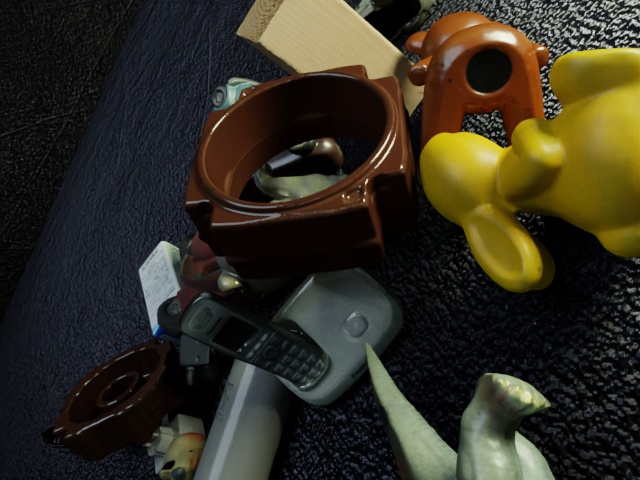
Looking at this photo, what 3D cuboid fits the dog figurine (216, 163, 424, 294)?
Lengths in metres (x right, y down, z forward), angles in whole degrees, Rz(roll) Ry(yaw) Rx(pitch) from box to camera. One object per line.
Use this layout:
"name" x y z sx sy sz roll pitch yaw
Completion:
"dog figurine" -0.002 -0.005 0.559 0.191 0.121 0.172 5 64 37

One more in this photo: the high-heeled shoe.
"high-heeled shoe" -0.291 0.252 0.764 0.249 0.145 0.086 -37 55 41

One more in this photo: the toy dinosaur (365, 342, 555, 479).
"toy dinosaur" 0.133 0.184 0.289 0.405 0.131 0.192 2 68 60

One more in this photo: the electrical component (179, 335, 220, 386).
"electrical component" -0.156 0.143 0.705 0.063 0.021 0.094 -10 71 35

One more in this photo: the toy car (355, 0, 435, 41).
"toy car" 0.067 -0.293 0.743 0.202 0.073 0.056 -27 50 41

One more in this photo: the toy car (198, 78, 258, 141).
"toy car" -0.135 -0.185 0.917 0.161 0.109 0.103 -56 50 24

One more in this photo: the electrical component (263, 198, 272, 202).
"electrical component" -0.056 -0.111 0.733 0.115 0.134 0.058 -45 5 28

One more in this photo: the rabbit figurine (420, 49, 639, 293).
"rabbit figurine" 0.159 -0.042 0.407 0.173 0.122 0.162 1 89 32

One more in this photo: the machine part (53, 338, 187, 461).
"machine part" -0.259 0.208 0.713 0.179 0.056 0.179 -22 22 10

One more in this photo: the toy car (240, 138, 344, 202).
"toy car" -0.067 -0.081 0.677 0.202 0.089 0.053 -17 56 22

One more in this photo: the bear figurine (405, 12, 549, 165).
"bear figurine" 0.143 -0.155 0.529 0.196 0.120 0.131 -81 -15 -69

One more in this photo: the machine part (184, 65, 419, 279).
"machine part" -0.014 -0.070 0.503 0.202 0.087 0.201 -8 49 14

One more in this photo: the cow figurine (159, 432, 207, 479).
"cow figurine" -0.174 0.323 0.621 0.127 0.085 0.195 -23 47 52

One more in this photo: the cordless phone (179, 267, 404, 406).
"cordless phone" -0.027 0.068 0.514 0.146 0.184 0.089 -51 31 17

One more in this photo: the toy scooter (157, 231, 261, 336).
"toy scooter" -0.124 0.039 0.687 0.135 0.075 0.184 -16 36 19

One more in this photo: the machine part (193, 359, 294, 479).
"machine part" -0.082 0.213 0.579 0.079 0.079 0.243 -1 67 53
